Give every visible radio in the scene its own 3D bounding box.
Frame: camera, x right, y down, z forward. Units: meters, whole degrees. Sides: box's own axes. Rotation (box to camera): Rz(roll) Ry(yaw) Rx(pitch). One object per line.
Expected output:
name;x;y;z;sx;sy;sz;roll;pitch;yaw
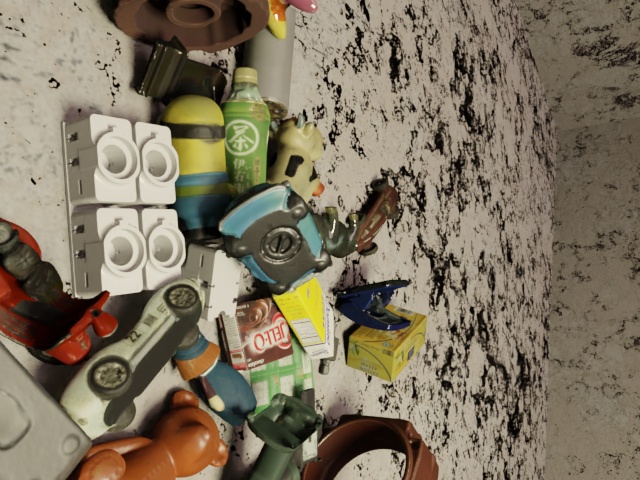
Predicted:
radio;-0.288;0.111;0.404;0.229;0.131;0.073;64;37;-28

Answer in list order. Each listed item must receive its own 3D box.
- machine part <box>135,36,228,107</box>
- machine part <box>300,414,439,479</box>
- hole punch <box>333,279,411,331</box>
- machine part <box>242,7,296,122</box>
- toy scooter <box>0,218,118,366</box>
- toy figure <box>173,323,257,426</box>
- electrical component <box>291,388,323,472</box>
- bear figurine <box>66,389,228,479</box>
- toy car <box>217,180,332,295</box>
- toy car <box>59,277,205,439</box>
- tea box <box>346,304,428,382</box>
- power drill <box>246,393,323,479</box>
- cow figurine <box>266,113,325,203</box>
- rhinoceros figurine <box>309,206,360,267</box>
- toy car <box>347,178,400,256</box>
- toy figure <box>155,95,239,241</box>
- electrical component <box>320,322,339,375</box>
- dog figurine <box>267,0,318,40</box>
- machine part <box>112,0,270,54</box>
machine part;-0.171;-0.209;0.688;0.139;0.039;0.084;-10;127;-63
machine part;0.067;0.375;0.833;0.087;0.201;0.201;62;40;-26
hole punch;0.102;0.124;0.995;0.142;0.116;0.092;1;80;-59
machine part;-0.079;-0.272;0.818;0.079;0.079;0.243;22;66;-53
toy scooter;-0.249;0.046;0.469;0.183;0.135;0.075;60;42;-30
toy figure;-0.140;0.165;0.674;0.058;0.064;0.154;-37;104;-7
electrical component;-0.034;0.291;0.832;0.075;0.048;0.119;1;84;-56
bear figurine;-0.167;0.241;0.573;0.196;0.132;0.120;-25;86;-48
toy car;-0.058;-0.013;0.672;0.161;0.109;0.103;54;4;-41
toy car;-0.186;0.117;0.566;0.202;0.056;0.073;-55;162;-47
tea box;0.133;0.193;1.039;0.169;0.098;0.068;-27;126;-53
power drill;-0.080;0.310;0.673;0.232;0.086;0.207;-15;124;-63
cow figurine;-0.048;-0.109;0.841;0.127;0.086;0.195;61;41;-41
rhinoceros figurine;-0.002;-0.003;0.908;0.190;0.073;0.112;-2;98;-58
toy car;0.116;-0.049;1.101;0.202;0.053;0.089;-54;132;-47
toy figure;-0.151;-0.089;0.673;0.082;0.089;0.180;-10;93;-63
electrical component;0.006;0.184;0.929;0.063;0.021;0.094;30;65;-50
dog figurine;-0.110;-0.351;0.702;0.219;0.108;0.191;41;49;-23
machine part;-0.150;-0.281;0.633;0.179;0.179;0.056;3;80;-56
